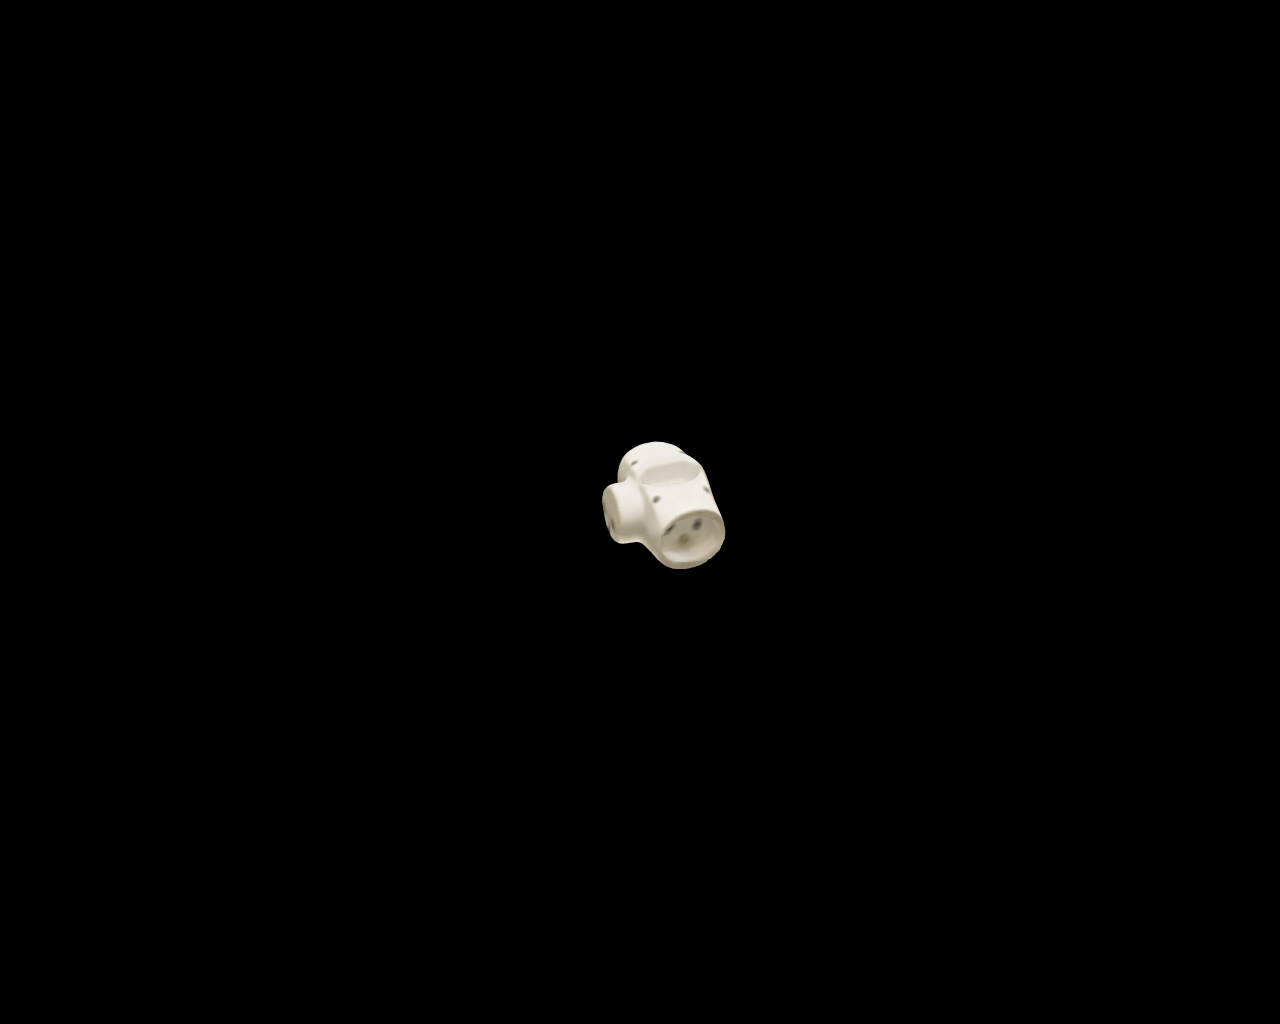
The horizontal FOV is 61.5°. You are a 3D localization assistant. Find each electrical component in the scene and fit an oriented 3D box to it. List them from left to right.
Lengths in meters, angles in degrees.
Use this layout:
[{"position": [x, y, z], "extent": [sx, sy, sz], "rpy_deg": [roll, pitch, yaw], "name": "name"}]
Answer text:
[{"position": [0.001, -0.003, 0.650], "extent": [0.079, 0.043, 0.077], "rpy_deg": [-11, 39, -14], "name": "electrical component"}]
